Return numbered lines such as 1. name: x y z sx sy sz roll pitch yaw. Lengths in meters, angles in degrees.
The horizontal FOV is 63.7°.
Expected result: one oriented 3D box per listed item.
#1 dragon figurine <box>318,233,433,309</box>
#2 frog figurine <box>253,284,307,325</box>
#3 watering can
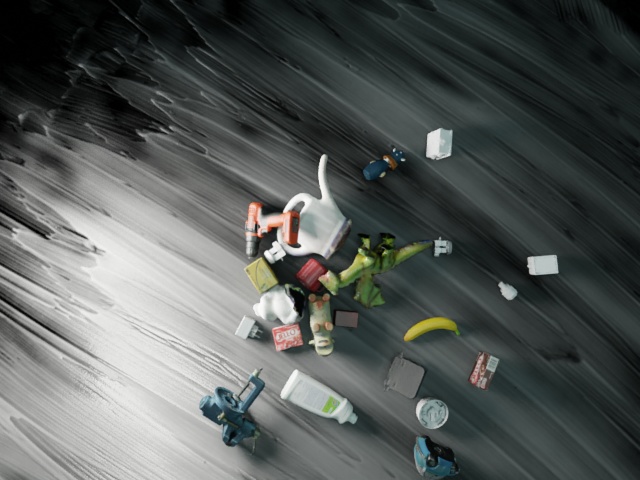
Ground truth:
1. dragon figurine: 0.192 0.109 1.706 0.410 0.124 0.239 2 109 -24
2. frog figurine: -0.128 0.216 1.675 0.158 0.125 0.137 -28 99 29
3. watering can: 0.005 -0.085 1.682 0.224 0.105 0.345 31 101 -1
